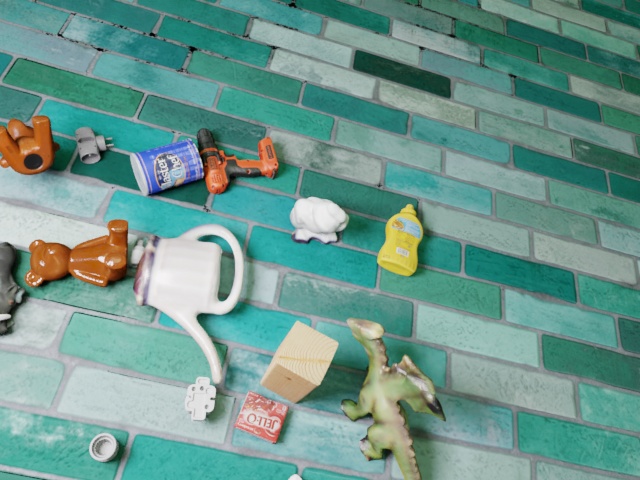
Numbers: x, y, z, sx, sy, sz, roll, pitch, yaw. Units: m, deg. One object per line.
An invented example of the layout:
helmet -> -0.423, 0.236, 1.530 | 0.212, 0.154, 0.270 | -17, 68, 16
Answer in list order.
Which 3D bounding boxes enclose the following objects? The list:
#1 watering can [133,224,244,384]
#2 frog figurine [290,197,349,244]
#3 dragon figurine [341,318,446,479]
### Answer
watering can -> -0.276, 0.114, 1.077 | 0.224, 0.102, 0.355 | 8, 60, -10
frog figurine -> 0.004, -0.061, 1.218 | 0.137, 0.156, 0.125 | 20, 59, -5
dragon figurine -> 0.157, 0.338, 1.003 | 0.123, 0.237, 0.416 | -18, 67, -28
